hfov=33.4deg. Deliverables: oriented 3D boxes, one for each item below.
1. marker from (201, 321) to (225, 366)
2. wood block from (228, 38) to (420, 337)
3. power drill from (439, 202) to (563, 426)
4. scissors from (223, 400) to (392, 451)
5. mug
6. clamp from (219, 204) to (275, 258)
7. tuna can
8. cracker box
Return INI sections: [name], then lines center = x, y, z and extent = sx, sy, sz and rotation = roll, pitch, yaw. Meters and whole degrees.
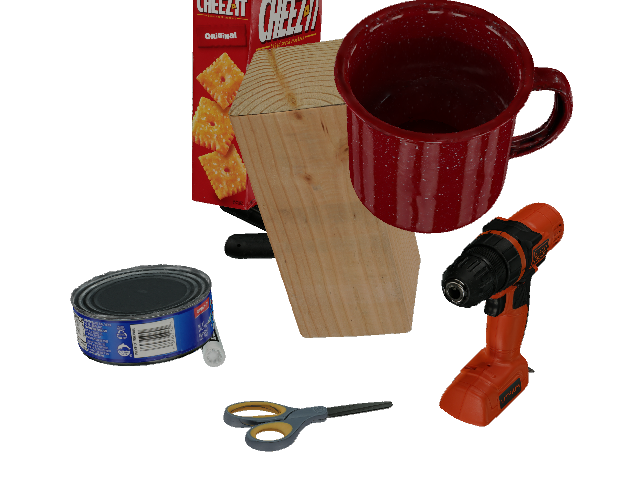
[marker]
center = -0.102, 0.082, 0.968
extent = 0.020, 0.020, 0.121
rotation = 0, 17, -12
[wood block]
center = 0.010, -0.034, 0.789
extent = 0.090, 0.206, 0.090
rotation = -4, 38, 16
[power drill]
center = 0.156, 0.072, 0.966
extent = 0.057, 0.188, 0.184
rotation = 24, 33, 29
[scissors]
center = -0.006, 0.204, 1.190
extent = 0.201, 0.016, 0.096
rotation = 3, 23, -11
[mug]
center = 0.066, -0.059, 0.529
extent = 0.117, 0.093, 0.081
rotation = -8, -36, -3
[clamp]
center = -0.015, 0.003, 1.168
extent = 0.210, 0.036, 0.164
rotation = 16, 19, -6
[tuna can]
center = -0.108, 0.045, 0.657
extent = 0.086, 0.034, 0.086
rotation = -3, 19, 1
[cracker box]
center = -0.059, -0.154, 1.058
extent = 0.072, 0.214, 0.164
rotation = 11, 20, 21
